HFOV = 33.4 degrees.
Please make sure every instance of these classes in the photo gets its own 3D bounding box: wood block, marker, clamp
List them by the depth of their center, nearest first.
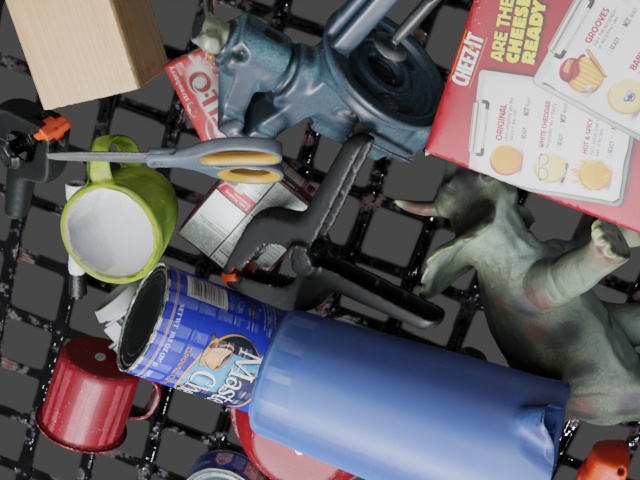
[{"bbox_3d":[-0.207,-0.224,0.885,0.091,0.090,0.206,-10,109,16],"label":"wood block"},{"bbox_3d":[-0.006,0.001,0.885,0.210,0.036,0.164,-6,107,40],"label":"clamp"},{"bbox_3d":[-0.278,-0.090,0.953,0.120,0.039,0.172,49,142,-11],"label":"clamp"},{"bbox_3d":[-0.233,0.002,1.023,0.020,0.020,0.121,9,114,9],"label":"marker"}]

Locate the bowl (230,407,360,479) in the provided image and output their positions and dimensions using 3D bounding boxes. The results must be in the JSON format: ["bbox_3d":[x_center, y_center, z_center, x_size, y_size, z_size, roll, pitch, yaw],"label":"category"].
[{"bbox_3d":[-0.016,0.186,1.033,0.162,0.055,0.162,5,114,10],"label":"bowl"}]

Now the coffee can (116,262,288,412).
[{"bbox_3d":[-0.097,0.091,0.960,0.140,0.103,0.103,23,117,-23],"label":"coffee can"}]

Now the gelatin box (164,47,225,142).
[{"bbox_3d":[-0.083,-0.128,0.930,0.073,0.030,0.089,-20,106,19],"label":"gelatin box"}]

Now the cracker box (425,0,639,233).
[{"bbox_3d":[0.205,-0.108,0.771,0.214,0.072,0.164,22,119,11],"label":"cracker box"}]

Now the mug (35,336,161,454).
[{"bbox_3d":[-0.212,0.150,1.050,0.117,0.093,0.081,11,113,-26],"label":"mug"}]

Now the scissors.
[{"bbox_3d":[-0.118,-0.063,0.889,0.202,0.096,0.016,-2,74,23],"label":"scissors"}]

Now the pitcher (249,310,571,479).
[{"bbox_3d":[0.070,0.149,0.874,0.243,0.145,0.149,18,105,8],"label":"pitcher"}]

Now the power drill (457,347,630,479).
[{"bbox_3d":[0.186,0.198,0.994,0.188,0.057,0.184,17,119,8],"label":"power drill"}]

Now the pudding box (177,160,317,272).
[{"bbox_3d":[-0.061,-0.021,0.966,0.090,0.039,0.114,39,118,-9],"label":"pudding box"}]

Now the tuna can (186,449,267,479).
[{"bbox_3d":[-0.098,0.260,1.093,0.086,0.033,0.086,4,113,10],"label":"tuna can"}]
